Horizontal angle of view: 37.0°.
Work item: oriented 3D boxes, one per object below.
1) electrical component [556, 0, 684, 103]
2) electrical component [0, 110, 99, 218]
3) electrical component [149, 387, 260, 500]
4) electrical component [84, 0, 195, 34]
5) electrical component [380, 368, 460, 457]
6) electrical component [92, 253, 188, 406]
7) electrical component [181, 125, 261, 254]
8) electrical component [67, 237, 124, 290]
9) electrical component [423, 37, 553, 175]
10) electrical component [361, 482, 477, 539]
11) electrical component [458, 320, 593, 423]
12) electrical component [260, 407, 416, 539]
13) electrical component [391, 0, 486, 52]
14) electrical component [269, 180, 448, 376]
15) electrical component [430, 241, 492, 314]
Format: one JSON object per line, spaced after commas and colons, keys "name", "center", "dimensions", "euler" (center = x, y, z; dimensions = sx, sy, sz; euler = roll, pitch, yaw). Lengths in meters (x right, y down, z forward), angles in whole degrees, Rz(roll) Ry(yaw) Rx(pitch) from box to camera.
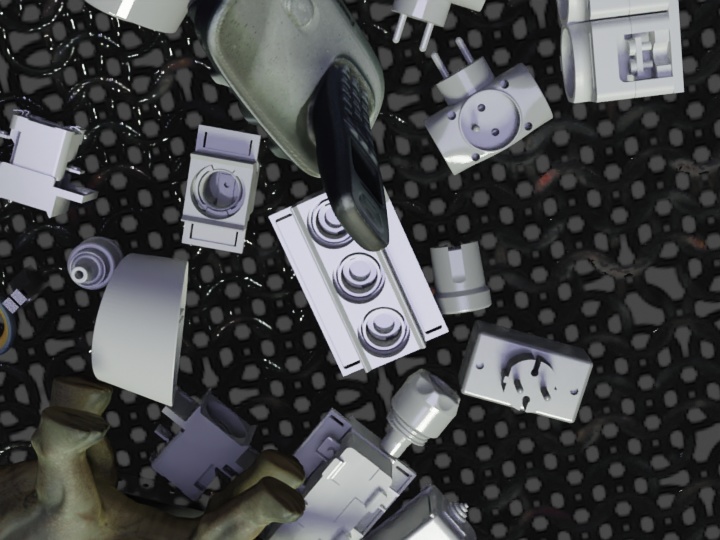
{"name": "electrical component", "center": [0.159, -0.186, 0.686], "dimensions": [0.062, 0.089, 0.150], "euler": [-7, 101, 3]}
{"name": "electrical component", "center": [-0.222, -0.074, 0.743], "dimensions": [0.081, 0.042, 0.063], "euler": [17, 99, -2]}
{"name": "electrical component", "center": [-0.114, 0.128, 0.780], "dimensions": [0.081, 0.042, 0.063], "euler": [40, 103, -5]}
{"name": "electrical component", "center": [-0.148, -0.197, 0.691], "dimensions": [0.099, 0.099, 0.064], "euler": [28, 106, -4]}
{"name": "electrical component", "center": [0.039, 0.105, 0.770], "dimensions": [0.043, 0.043, 0.062], "euler": [36, 101, -5]}
{"name": "electrical component", "center": [-0.142, 0.038, 0.734], "dimensions": [0.064, 0.099, 0.099], "euler": [13, 101, 5]}
{"name": "electrical component", "center": [-0.093, -0.056, 0.732], "dimensions": [0.042, 0.064, 0.081], "euler": [11, 102, -1]}
{"name": "electrical component", "center": [-0.186, -0.003, 0.746], "dimensions": [0.035, 0.061, 0.035], "euler": [0, 101, 1]}
{"name": "electrical component", "center": [0.077, -0.117, 0.725], "dimensions": [0.077, 0.044, 0.079], "euler": [-30, 99, 7]}
{"name": "electrical component", "center": [0.047, 0.206, 0.780], "dimensions": [0.096, 0.061, 0.061], "euler": [-40, 97, 8]}
{"name": "electrical component", "center": [0.116, 0.075, 0.745], "dimensions": [0.083, 0.075, 0.047], "euler": [15, 101, -1]}
{"name": "electrical component", "center": [-0.028, 0.172, 0.775], "dimensions": [0.079, 0.063, 0.121], "euler": [38, 100, -5]}
{"name": "electrical component", "center": [0.044, -0.186, 0.712], "dimensions": [0.077, 0.044, 0.079], "euler": [17, 101, -2]}
{"name": "electrical component", "center": [0.000, 0.000, 0.740], "dimensions": [0.079, 0.063, 0.121], "euler": [-24, 99, 6]}
{"name": "electrical component", "center": [0.069, 0.005, 0.752], "dimensions": [0.040, 0.040, 0.046], "euler": [-9, 94, 3]}
